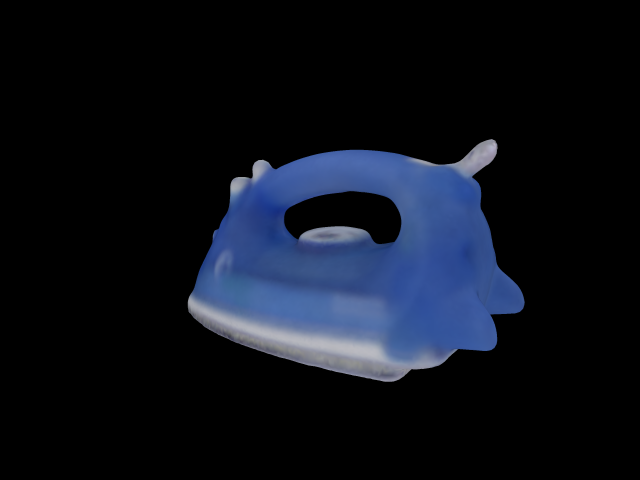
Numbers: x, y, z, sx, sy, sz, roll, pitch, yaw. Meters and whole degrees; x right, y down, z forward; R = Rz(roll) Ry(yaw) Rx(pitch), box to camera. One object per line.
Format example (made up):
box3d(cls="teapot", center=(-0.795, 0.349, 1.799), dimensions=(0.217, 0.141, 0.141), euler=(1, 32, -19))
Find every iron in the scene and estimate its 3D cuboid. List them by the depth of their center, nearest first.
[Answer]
box3d(cls="iron", center=(0.004, 0.001, 0.400), dimensions=(0.257, 0.141, 0.119), euler=(5, 11, 28))
